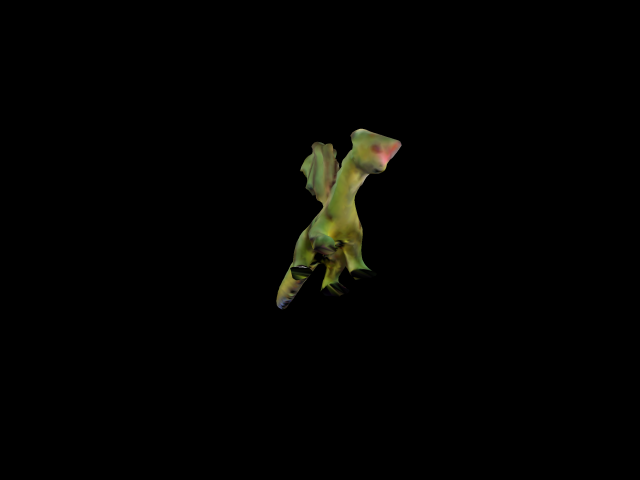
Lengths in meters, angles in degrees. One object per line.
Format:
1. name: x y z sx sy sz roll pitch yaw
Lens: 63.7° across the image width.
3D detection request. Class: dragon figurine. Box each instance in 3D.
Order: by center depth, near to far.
1. dragon figurine: 0.003 -0.043 0.850 0.122 0.247 0.404 12 -26 -25
